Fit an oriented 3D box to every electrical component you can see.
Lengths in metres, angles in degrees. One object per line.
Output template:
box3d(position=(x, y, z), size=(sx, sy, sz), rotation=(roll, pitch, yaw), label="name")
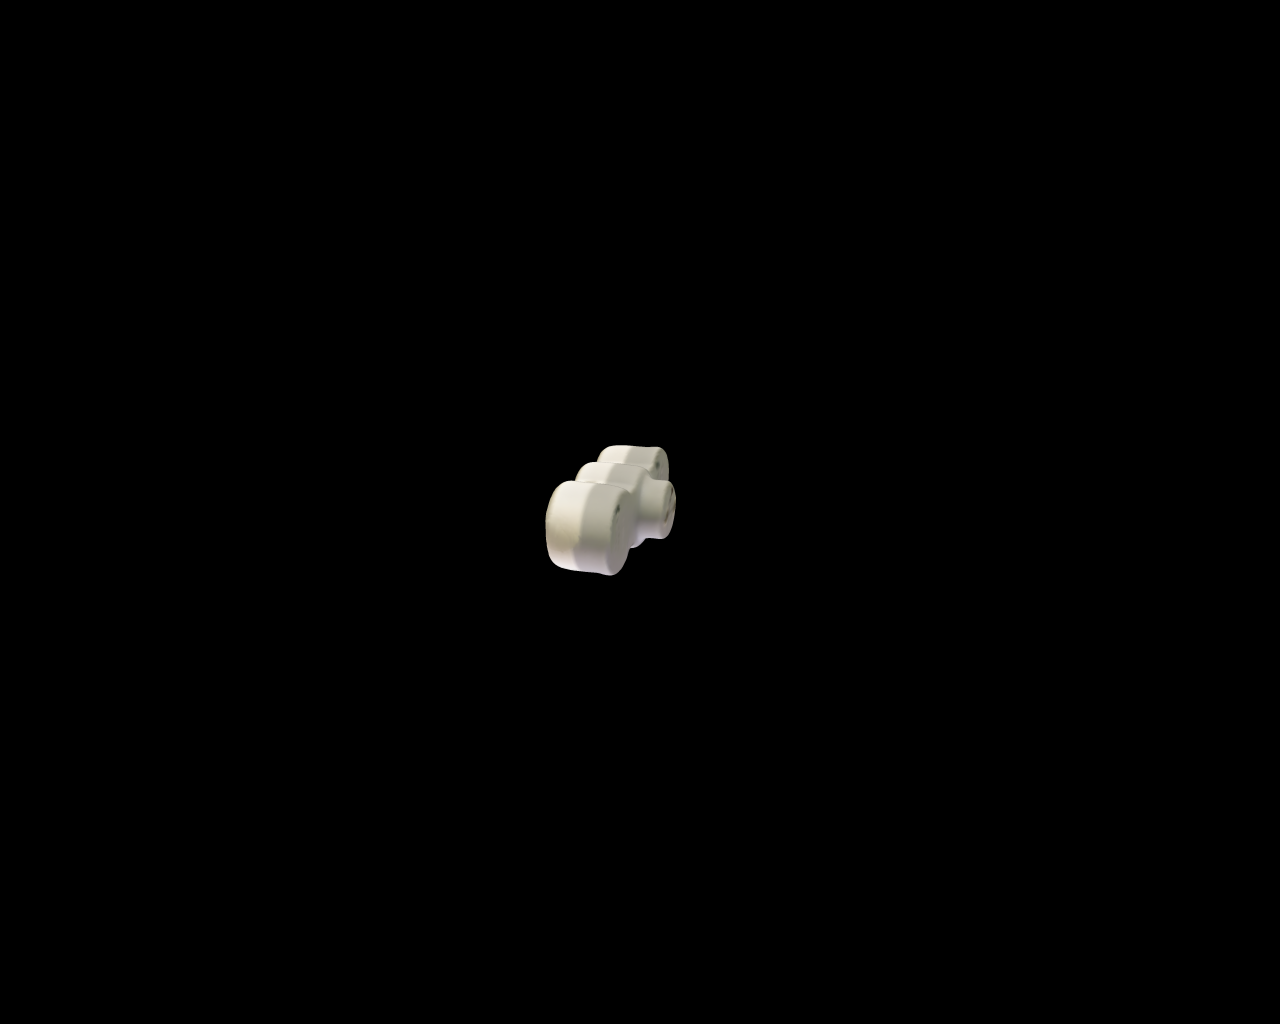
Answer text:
box3d(position=(0.001, -0.003, 0.650), size=(0.074, 0.052, 0.138), rotation=(5, 19, 15), label="electrical component")
